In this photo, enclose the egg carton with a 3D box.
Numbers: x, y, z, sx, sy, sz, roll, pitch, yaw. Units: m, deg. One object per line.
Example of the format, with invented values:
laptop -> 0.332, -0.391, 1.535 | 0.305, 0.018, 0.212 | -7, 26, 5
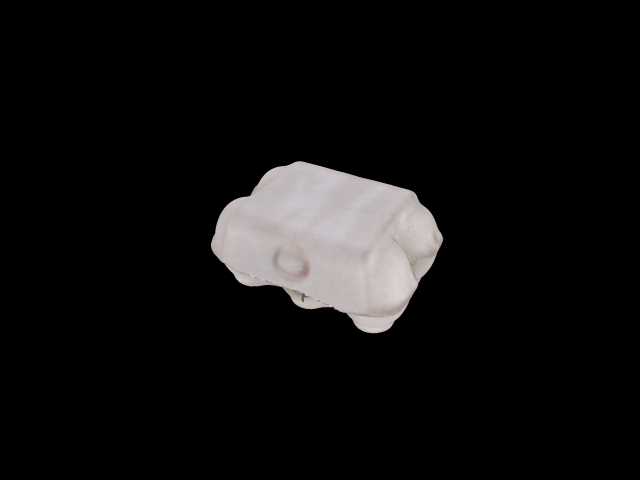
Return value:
egg carton -> 0.004, 0.001, 0.400 | 0.150, 0.069, 0.107 | 17, 40, 22
